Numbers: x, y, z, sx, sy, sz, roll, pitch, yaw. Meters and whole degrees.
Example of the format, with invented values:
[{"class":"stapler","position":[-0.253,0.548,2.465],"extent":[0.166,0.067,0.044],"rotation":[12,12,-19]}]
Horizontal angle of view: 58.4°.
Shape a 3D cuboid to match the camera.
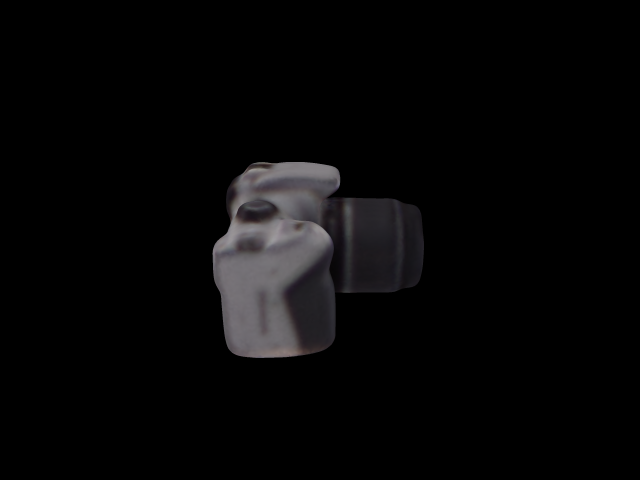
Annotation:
[{"class":"camera","position":[0.004,0.001,0.400],"extent":[0.137,0.101,0.143],"rotation":[0,24,0]}]
